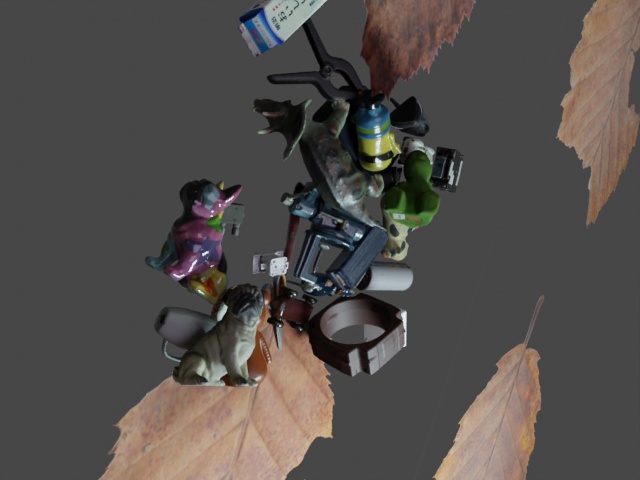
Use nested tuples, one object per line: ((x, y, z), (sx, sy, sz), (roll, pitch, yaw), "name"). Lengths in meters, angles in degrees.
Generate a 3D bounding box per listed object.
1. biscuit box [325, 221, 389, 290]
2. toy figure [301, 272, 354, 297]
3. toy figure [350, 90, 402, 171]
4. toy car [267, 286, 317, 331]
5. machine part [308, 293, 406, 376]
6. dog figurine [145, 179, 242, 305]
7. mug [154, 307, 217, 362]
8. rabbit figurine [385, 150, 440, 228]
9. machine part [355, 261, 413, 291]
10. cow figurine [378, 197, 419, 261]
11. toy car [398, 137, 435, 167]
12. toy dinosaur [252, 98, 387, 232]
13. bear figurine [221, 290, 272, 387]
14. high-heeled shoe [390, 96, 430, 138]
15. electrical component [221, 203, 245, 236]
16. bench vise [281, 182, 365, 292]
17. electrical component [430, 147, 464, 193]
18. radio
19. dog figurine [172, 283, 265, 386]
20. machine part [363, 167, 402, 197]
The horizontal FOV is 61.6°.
((0.095, 0.035, 1.310), (0.062, 0.059, 0.203), (55, 48, -16), "biscuit box")
((0.024, 0.111, 1.308), (0.154, 0.064, 0.057), (9, 98, -44), "toy figure")
((0.115, -0.233, 1.173), (0.089, 0.082, 0.179), (-28, 137, -8), "toy figure")
((-0.064, 0.158, 1.228), (0.089, 0.053, 0.202), (-69, 160, -4), "toy car")
((0.090, 0.226, 1.303), (0.201, 0.202, 0.087), (-33, 128, -35), "machine part")
((-0.214, -0.009, 1.031), (0.191, 0.109, 0.219), (41, 76, -37), "dog figurine")
((-0.276, 0.183, 1.064), (0.107, 0.081, 0.109), (33, 95, -34), "mug")
((0.235, -0.122, 1.270), (0.159, 0.121, 0.170), (42, 55, -63), "rabbit figurine")
((0.166, 0.095, 1.421), (0.243, 0.079, 0.079), (5, 99, -43), "machine part")
((0.199, -0.034, 1.408), (0.127, 0.086, 0.194), (-30, 123, -39), "cow figurine")
((0.255, -0.215, 1.396), (0.201, 0.056, 0.073), (7, 98, -62), "toy car")
((0.025, -0.145, 1.108), (0.404, 0.131, 0.192), (56, 44, -14), "toy dinosaur")
((-0.169, 0.202, 1.122), (0.120, 0.132, 0.195), (-4, 88, -42), "bear figurine")
((0.232, -0.273, 1.290), (0.145, 0.249, 0.086), (40, 108, -21), "high-heeled shoe")
((-0.185, -0.055, 1.105), (0.063, 0.021, 0.094), (2, 100, -42), "electrical component")
((-0.009, -0.005, 1.213), (0.223, 0.129, 0.240), (25, 81, -39), "bench vise")
((0.348, -0.194, 1.486), (0.134, 0.058, 0.114), (5, 97, -63), "electrical component")
((0.092, -0.242, 1.262), (0.131, 0.073, 0.229), (-52, 132, -18), "radio")
((-0.193, 0.180, 1.022), (0.172, 0.121, 0.190), (1, 74, -5), "dog figurine")
((0.147, -0.132, 1.270), (0.139, 0.039, 0.084), (-20, 130, -43), "machine part")
